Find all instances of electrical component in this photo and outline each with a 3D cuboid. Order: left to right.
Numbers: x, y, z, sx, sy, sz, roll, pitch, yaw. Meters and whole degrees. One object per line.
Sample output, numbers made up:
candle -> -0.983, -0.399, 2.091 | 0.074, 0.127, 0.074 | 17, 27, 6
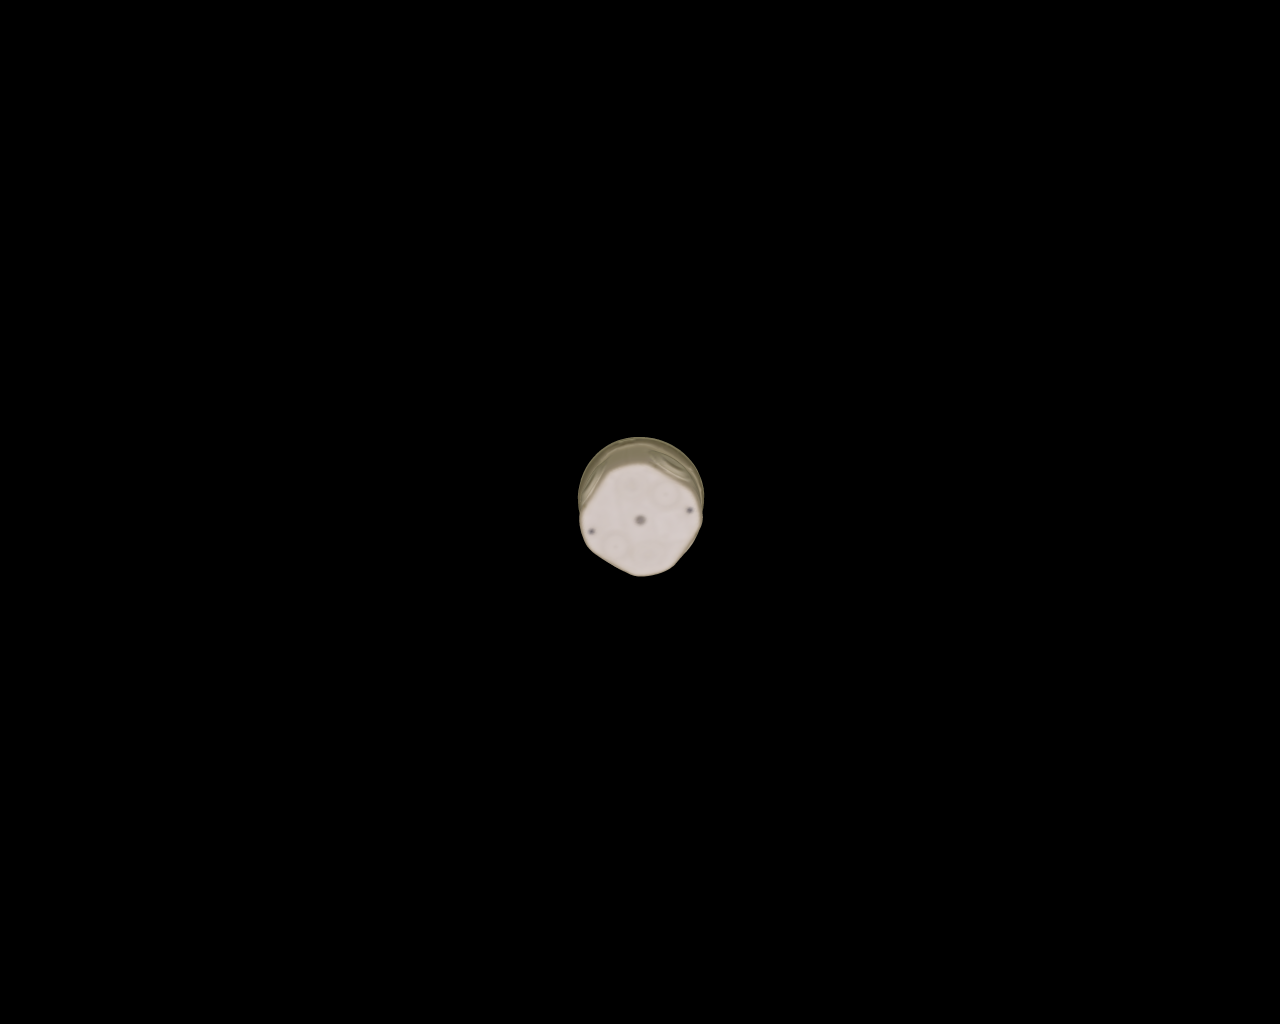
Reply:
electrical component -> 0.001, -0.003, 0.650 | 0.080, 0.080, 0.051 | 0, 18, 0
